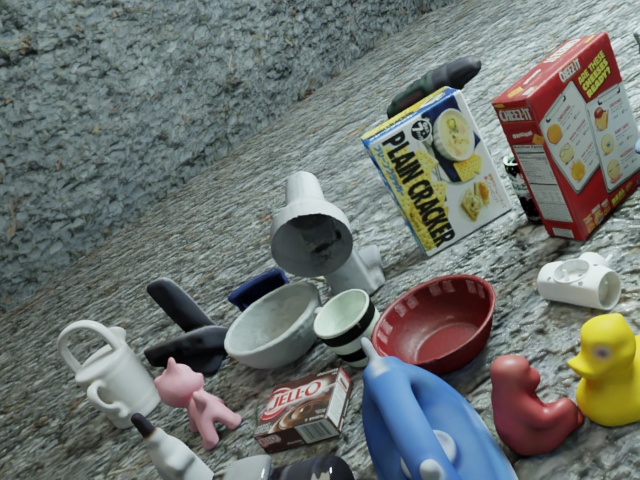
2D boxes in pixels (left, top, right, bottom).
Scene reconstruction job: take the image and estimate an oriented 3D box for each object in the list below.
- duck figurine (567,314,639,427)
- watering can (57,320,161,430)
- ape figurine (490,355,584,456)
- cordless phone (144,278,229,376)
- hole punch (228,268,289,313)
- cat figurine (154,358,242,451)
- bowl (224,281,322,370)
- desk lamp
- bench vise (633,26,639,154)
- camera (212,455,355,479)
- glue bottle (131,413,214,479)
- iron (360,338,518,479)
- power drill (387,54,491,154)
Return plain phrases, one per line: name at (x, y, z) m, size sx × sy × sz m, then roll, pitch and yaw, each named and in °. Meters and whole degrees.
duck figurine at (0.266, 0.102, 0.508) m, size 0.104 × 0.086 × 0.077 m, roll -34°, pitch 21°, yaw -5°
watering can at (-0.363, 0.214, 0.972) m, size 0.101 × 0.194 × 0.172 m, roll -37°, pitch 22°, yaw -13°
ape figurine at (0.185, 0.143, 0.520) m, size 0.076 × 0.092 × 0.077 m, roll -33°, pitch 21°, yaw -2°
cordless phone at (-0.252, 0.147, 0.981) m, size 0.147 × 0.185 × 0.094 m, roll -23°, pitch 23°, yaw 21°
hole punch at (-0.107, 0.094, 1.032) m, size 0.108 × 0.091 × 0.101 m, roll -32°, pitch 21°, yaw 0°
cat figurine at (-0.185, 0.222, 0.818) m, size 0.067 × 0.118 × 0.127 m, roll -41°, pitch 23°, yaw -23°
bowl at (-0.058, 0.143, 0.880) m, size 0.167 × 0.075 × 0.167 m, roll -27°, pitch 22°, yaw 12°
desk lamp at (0.008, 0.003, 0.903) m, size 0.118 × 0.214 × 0.203 m, roll -27°, pitch 22°, yaw 12°
bench vise at (0.444, -0.151, 0.637) m, size 0.122 × 0.220 × 0.206 m, roll -44°, pitch 24°, yaw -28°
camera at (-0.039, 0.264, 0.549) m, size 0.136 × 0.101 × 0.143 m, roll -25°, pitch 22°, yaw 17°
glue bottle at (-0.151, 0.251, 0.628) m, size 0.077 × 0.173 × 0.037 m, roll -9°, pitch 31°, yaw 45°
iron at (0.095, 0.187, 0.479) m, size 0.118 × 0.142 × 0.258 m, roll -32°, pitch 21°, yaw 1°
power drill at (0.245, -0.233, 1.108) m, size 0.228 × 0.209 × 0.076 m, roll -7°, pitch 32°, yaw 47°
